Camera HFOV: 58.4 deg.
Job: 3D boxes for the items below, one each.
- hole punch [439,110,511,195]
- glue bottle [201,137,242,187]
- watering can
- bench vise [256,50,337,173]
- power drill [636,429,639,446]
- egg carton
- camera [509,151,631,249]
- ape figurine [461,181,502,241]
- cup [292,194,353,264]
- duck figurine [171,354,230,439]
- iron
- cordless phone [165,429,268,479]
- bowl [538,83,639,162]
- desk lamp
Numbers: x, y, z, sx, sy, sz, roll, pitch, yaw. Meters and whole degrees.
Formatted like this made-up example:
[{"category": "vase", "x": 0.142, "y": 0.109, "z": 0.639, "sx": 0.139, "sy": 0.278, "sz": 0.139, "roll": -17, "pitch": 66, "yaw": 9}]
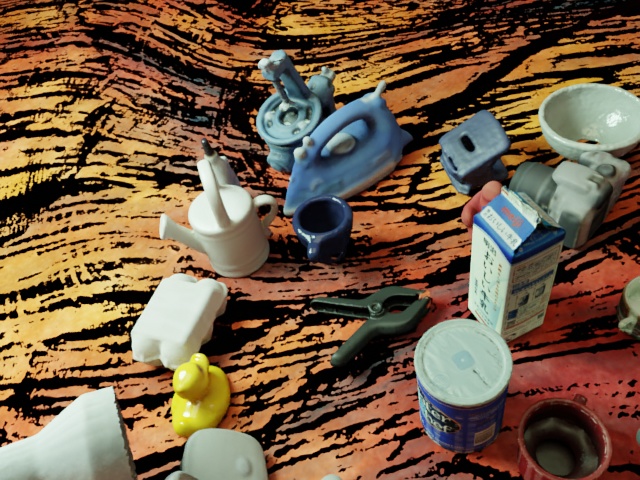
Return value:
[{"category": "hole punch", "x": 0.251, "y": -0.146, "z": 0.940, "sx": 0.101, "sy": 0.091, "sz": 0.108, "roll": -17, "pitch": 49, "yaw": -2}, {"category": "glue bottle", "x": -0.162, "y": -0.100, "z": 0.937, "sx": 0.037, "sy": 0.173, "sz": 0.078, "roll": -5, "pitch": 50, "yaw": 8}, {"category": "watering can", "x": -0.153, "y": -0.033, "z": 0.866, "sx": 0.173, "sy": 0.194, "sz": 0.100, "roll": -35, "pitch": 52, "yaw": -17}, {"category": "bench vise", "x": -0.049, "y": -0.258, "z": 1.014, "sx": 0.121, "sy": 0.220, "sz": 0.207, "roll": 4, "pitch": 52, "yaw": 16}, {"category": "power drill", "x": 0.371, "y": 0.263, "z": 0.494, "sx": 0.076, "sy": 0.209, "sz": 0.229, "roll": -28, "pitch": 50, "yaw": -11}, {"category": "egg carton", "x": -0.202, "y": 0.118, "z": 0.832, "sx": 0.107, "sy": 0.069, "sz": 0.150, "roll": 8, "pitch": 53, "yaw": 19}, {"category": "camera", "x": 0.366, "y": -0.083, "z": 0.856, "sx": 0.136, "sy": 0.101, "sz": 0.143, "roll": 31, "pitch": 63, "yaw": 32}, {"category": "ape figurine", "x": 0.255, "y": -0.050, "z": 0.859, "sx": 0.077, "sy": 0.092, "sz": 0.076, "roll": 18, "pitch": 57, "yaw": 25}, {"category": "cup", "x": 0.008, "y": 0.003, "z": 0.866, "sx": 0.091, "sy": 0.095, "sz": 0.118, "roll": 3, "pitch": 51, "yaw": 15}, {"category": "duck figurine", "x": -0.165, "y": 0.199, "z": 0.745, "sx": 0.077, "sy": 0.086, "sz": 0.104, "roll": 4, "pitch": 52, "yaw": 15}, {"category": "iron", "x": 0.030, "y": -0.156, "z": 0.963, "sx": 0.259, "sy": 0.142, "sz": 0.118, "roll": -36, "pitch": 52, "yaw": -18}, {"category": "cordless phone", "x": -0.118, "y": 0.262, "z": 0.616, "sx": 0.094, "sy": 0.185, "sz": 0.147, "roll": -15, "pitch": 49, "yaw": 0}, {"category": "bowl", "x": 0.441, "y": -0.178, "z": 0.937, "sx": 0.167, "sy": 0.075, "sz": 0.167, "roll": -6, "pitch": 50, "yaw": 7}, {"category": "desk lamp", "x": -0.276, "y": 0.270, "z": 0.625, "sx": 0.203, "sy": 0.214, "sz": 0.117, "roll": -25, "pitch": 50, "yaw": -9}]
